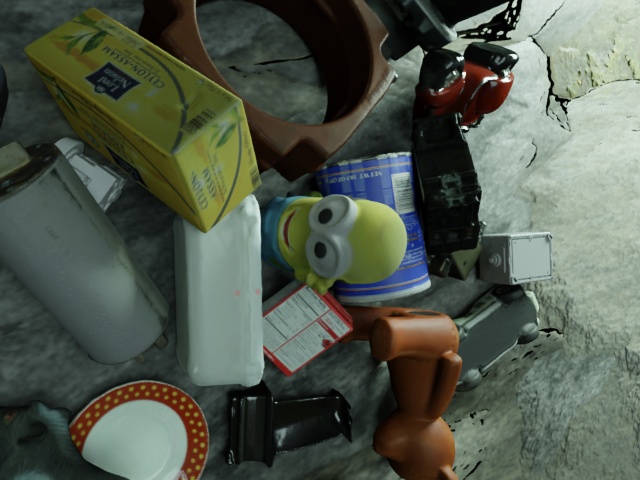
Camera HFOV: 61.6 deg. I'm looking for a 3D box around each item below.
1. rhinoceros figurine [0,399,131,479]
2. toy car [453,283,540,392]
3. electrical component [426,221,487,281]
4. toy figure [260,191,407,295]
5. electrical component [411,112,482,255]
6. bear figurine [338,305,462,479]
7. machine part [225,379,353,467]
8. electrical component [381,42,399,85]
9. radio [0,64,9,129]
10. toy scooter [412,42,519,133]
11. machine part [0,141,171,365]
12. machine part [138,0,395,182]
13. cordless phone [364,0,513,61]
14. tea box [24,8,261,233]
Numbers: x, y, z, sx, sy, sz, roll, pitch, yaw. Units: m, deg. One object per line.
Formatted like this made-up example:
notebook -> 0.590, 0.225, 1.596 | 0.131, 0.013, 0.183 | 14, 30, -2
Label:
rhinoceros figurine -> -0.220, 0.182, 0.408 | 0.190, 0.073, 0.112 | 36, 91, -6
toy car -> 0.205, 0.119, 0.676 | 0.202, 0.056, 0.073 | -27, 97, -28
electrical component -> 0.162, 0.004, 0.660 | 0.078, 0.045, 0.102 | 44, 70, -47
toy figure -> -0.001, -0.005, 0.490 | 0.089, 0.180, 0.082 | -17, 100, -31
electrical component -> 0.133, -0.052, 0.580 | 0.058, 0.134, 0.115 | -7, 63, 8
bear figurine -> 0.085, 0.172, 0.577 | 0.132, 0.120, 0.195 | 6, 92, -26
machine part -> -0.029, 0.186, 0.555 | 0.139, 0.039, 0.084 | 4, 83, -28
electrical component -> 0.048, -0.206, 0.607 | 0.063, 0.021, 0.094 | -48, 111, -20
radio -> -0.319, -0.035, 0.373 | 0.131, 0.073, 0.229 | 16, 81, -28
toy scooter -> 0.162, -0.158, 0.635 | 0.184, 0.075, 0.135 | -25, 135, -43
machine part -> -0.187, 0.017, 0.410 | 0.079, 0.079, 0.242 | -42, 134, -23
machine part -> -0.045, -0.171, 0.498 | 0.201, 0.087, 0.201 | 44, 59, -14
cordless phone -> 0.117, -0.272, 0.553 | 0.146, 0.184, 0.089 | 43, 75, -23
tea box -> -0.133, -0.093, 0.413 | 0.068, 0.170, 0.098 | -46, 155, -23
